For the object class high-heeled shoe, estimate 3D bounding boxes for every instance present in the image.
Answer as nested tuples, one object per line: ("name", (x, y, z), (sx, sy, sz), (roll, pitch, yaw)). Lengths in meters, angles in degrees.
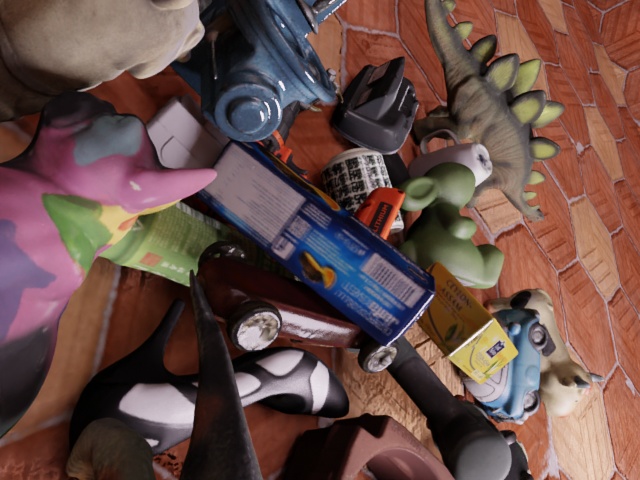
("high-heeled shoe", (-0.071, 0.151, 0.443), (0.248, 0.086, 0.145), (36, 59, -30))

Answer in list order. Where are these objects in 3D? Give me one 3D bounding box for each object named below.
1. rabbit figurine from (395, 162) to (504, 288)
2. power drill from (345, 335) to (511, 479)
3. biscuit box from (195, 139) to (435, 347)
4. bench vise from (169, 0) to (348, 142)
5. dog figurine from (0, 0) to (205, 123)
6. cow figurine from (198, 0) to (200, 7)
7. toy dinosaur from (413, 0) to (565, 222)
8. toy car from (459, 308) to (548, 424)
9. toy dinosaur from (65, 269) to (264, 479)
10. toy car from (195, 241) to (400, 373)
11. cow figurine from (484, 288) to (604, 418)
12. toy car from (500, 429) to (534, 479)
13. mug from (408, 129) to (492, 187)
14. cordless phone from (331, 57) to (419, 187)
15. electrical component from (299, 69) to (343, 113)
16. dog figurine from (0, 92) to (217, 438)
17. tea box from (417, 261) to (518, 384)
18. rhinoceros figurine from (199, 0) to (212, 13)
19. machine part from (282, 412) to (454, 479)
("rabbit figurine", (0.152, -0.028, 0.719), (0.159, 0.121, 0.170), (17, 72, -18))
("power drill", (0.110, 0.159, 0.586), (0.207, 0.086, 0.232), (56, 1, 0))
("biscuit box", (-0.001, -0.001, 0.444), (0.203, 0.059, 0.063), (38, 13, 5))
("bench vise", (-0.022, -0.187, 0.446), (0.128, 0.241, 0.224), (49, 20, -29))
("dog figurine", (-0.184, -0.117, 0.337), (0.190, 0.172, 0.121), (-49, 120, -25))
("cow figurine", (-0.196, -0.217, 0.470), (0.167, 0.068, 0.098), (-42, 105, -46))
("toy dinosaur", (0.253, -0.200, 0.832), (0.470, 0.199, 0.105), (49, 42, -22))
("toy car", (0.242, 0.167, 0.748), (0.103, 0.109, 0.161), (17, 72, -15))
("toy dinosaur", (-0.070, 0.227, 0.286), (0.131, 0.192, 0.404), (10, 90, -53))
("toy car", (-0.014, 0.062, 0.439), (0.202, 0.053, 0.089), (23, 16, -42))
("cow figurine", (0.340, 0.169, 0.816), (0.085, 0.127, 0.195), (3, 69, -42))
("toy car", (0.211, 0.302, 0.681), (0.201, 0.056, 0.073), (-6, 72, -48))
("mug", (0.196, -0.113, 0.802), (0.081, 0.107, 0.109), (5, 72, -46))
("cordless phone", (0.105, -0.146, 0.759), (0.184, 0.089, 0.146), (55, 41, -30))
("electrical component", (-0.017, -0.189, 0.660), (0.102, 0.045, 0.078), (-34, 100, -47))
("dog figurine", (-0.165, 0.016, 0.322), (0.219, 0.108, 0.191), (-21, 93, -26))
("tea box", (0.170, 0.104, 0.647), (0.098, 0.068, 0.169), (52, 8, 34))
("rhinoceros figurine", (-0.092, -0.257, 0.573), (0.190, 0.112, 0.073), (56, 22, -31))
("machine part", (0.045, 0.283, 0.495), (0.201, 0.087, 0.201), (46, 46, -20))
